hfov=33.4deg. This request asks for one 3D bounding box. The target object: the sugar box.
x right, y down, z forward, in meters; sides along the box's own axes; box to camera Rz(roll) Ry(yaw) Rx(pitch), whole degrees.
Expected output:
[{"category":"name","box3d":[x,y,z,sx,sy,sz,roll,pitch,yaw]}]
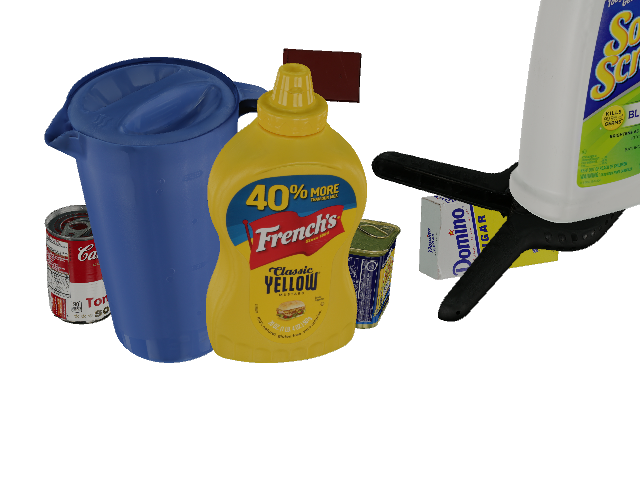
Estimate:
[{"category":"sugar box","box3d":[0.201,-0.012,1.255,0.175,0.093,0.048,-9,19,-28]}]

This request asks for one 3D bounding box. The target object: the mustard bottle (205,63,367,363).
[{"category":"mustard bottle","box3d":[-0.021,-0.016,0.651,0.096,0.192,0.058,-3,32,-12]}]

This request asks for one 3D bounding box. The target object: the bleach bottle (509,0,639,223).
[{"category":"bleach bottle","box3d":[0.173,-0.140,0.652,0.102,0.251,0.068,-14,31,-19]}]

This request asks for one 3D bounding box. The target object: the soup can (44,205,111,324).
[{"category":"soup can","box3d":[-0.241,0.025,1.074,0.068,0.102,0.068,4,29,-2]}]

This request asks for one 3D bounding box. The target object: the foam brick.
[{"category":"foam brick","box3d":[0.001,-0.170,1.100,0.078,0.051,0.053,2,11,-5]}]

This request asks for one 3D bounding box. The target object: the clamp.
[{"category":"clamp","box3d":[0.158,-0.017,0.842,0.210,0.164,0.036,-7,-36,-7]}]

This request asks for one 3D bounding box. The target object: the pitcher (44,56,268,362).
[{"category":"pitcher","box3d":[-0.119,-0.020,0.883,0.149,0.243,0.144,15,41,18]}]

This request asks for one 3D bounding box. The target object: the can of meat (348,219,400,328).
[{"category":"can of meat","box3d":[0.043,0.033,1.083,0.057,0.084,0.102,9,19,12]}]
